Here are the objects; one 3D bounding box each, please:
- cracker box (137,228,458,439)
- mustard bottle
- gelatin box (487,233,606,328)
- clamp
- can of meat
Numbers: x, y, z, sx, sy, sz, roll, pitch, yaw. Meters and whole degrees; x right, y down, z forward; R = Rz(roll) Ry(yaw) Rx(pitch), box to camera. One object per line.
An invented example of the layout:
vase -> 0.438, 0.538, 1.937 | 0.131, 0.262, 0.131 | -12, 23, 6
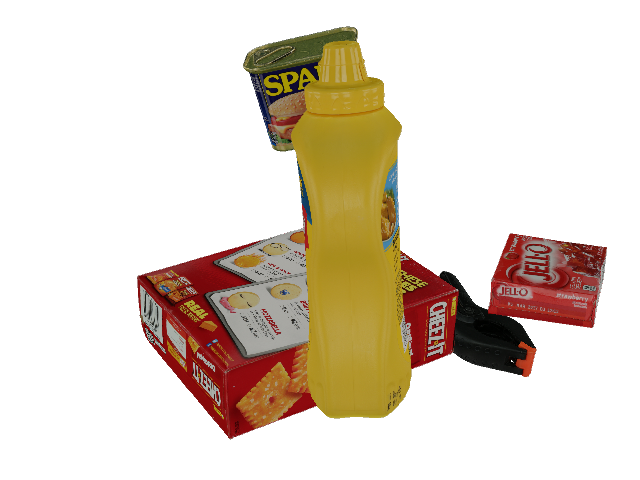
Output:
cracker box -> -0.020, 0.063, 0.881 | 0.213, 0.072, 0.164 | -16, 32, -28
mustard bottle -> 0.017, -0.009, 0.568 | 0.058, 0.192, 0.096 | -1, 19, 7
gelatin box -> 0.164, 0.027, 0.766 | 0.073, 0.030, 0.089 | 9, 24, 16
clamp -> 0.144, 0.078, 1.046 | 0.172, 0.039, 0.120 | 26, 38, 32
can of meat -> -0.007, -0.133, 0.945 | 0.102, 0.084, 0.057 | -11, 30, 11
